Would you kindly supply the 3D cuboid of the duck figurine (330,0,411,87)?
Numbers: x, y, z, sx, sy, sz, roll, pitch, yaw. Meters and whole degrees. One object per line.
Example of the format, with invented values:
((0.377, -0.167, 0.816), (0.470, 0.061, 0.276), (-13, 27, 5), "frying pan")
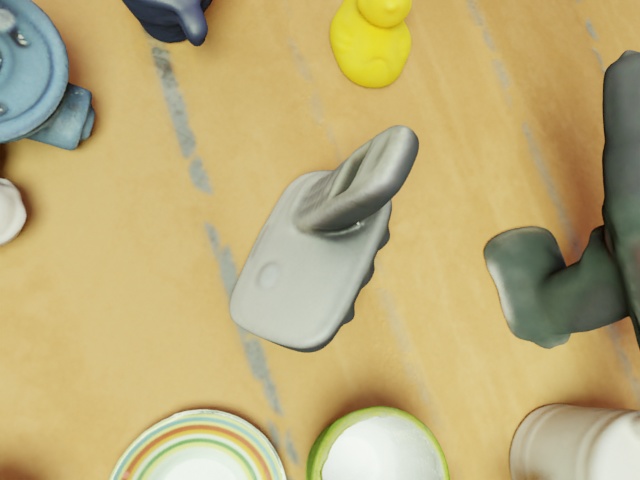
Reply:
((0.053, -0.197, 0.512), (0.077, 0.086, 0.104), (3, 75, -10), "duck figurine")

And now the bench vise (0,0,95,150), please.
((-0.266, -0.123, 0.358), (0.207, 0.219, 0.121), (-6, 77, -13), "bench vise")

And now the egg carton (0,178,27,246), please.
((-0.295, -0.019, 0.405), (0.150, 0.069, 0.107), (-29, 83, -17), "egg carton")

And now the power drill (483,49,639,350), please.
((0.209, 0.010, 0.426), (0.076, 0.208, 0.229), (-15, 79, -14), "power drill")

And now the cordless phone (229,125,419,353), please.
((0.004, 0.001, 0.399), (0.094, 0.185, 0.148), (24, 73, -4), "cordless phone")

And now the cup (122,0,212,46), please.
((-0.120, -0.197, 0.472), (0.092, 0.095, 0.118), (-23, 81, -16), "cup")

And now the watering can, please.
((0.217, 0.173, 0.394), (0.173, 0.194, 0.101), (-36, 85, -17), "watering can")
